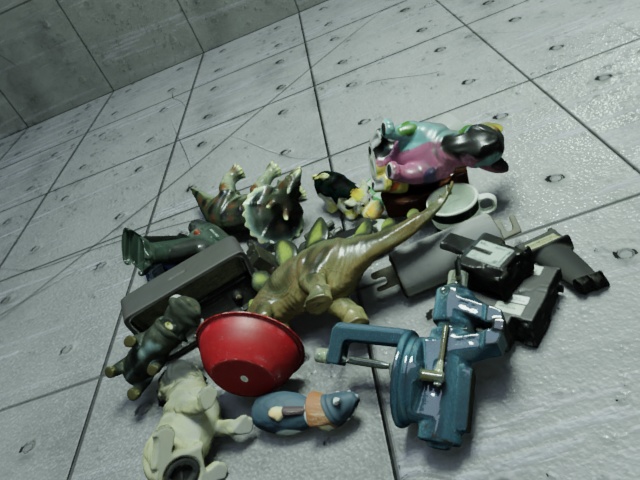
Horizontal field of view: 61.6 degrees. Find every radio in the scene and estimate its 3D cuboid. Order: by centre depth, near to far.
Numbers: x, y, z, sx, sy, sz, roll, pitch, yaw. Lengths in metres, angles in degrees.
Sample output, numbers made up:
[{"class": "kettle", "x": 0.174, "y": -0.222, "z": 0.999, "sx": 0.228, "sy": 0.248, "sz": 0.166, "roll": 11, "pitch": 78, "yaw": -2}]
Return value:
[{"class": "radio", "x": -0.217, "y": 0.106, "z": 0.947, "sx": 0.230, "sy": 0.131, "sz": 0.073, "roll": -30, "pitch": 35, "yaw": -7}]

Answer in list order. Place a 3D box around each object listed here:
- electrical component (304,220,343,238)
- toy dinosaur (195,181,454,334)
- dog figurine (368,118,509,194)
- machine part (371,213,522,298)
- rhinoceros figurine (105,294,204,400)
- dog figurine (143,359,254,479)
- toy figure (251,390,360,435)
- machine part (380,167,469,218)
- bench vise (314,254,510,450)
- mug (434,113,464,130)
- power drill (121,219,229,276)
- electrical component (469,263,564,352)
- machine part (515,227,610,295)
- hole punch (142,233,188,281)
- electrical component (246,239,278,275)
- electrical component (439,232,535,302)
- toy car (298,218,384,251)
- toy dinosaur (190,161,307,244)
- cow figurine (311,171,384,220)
[{"class": "electrical component", "x": -0.002, "y": -0.003, "z": 1.052, "sx": 0.094, "sy": 0.021, "sz": 0.063, "roll": -35, "pitch": 35, "yaw": -12}, {"class": "toy dinosaur", "x": 0.004, "y": 0.053, "z": 0.830, "sx": 0.472, "sy": 0.105, "sz": 0.199, "roll": -24, "pitch": 39, "yaw": 15}, {"class": "dog figurine", "x": 0.205, "y": -0.144, "z": 0.916, "sx": 0.219, "sy": 0.108, "sz": 0.191, "roll": -4, "pitch": -8, "yaw": -8}, {"class": "machine part", "x": 0.199, "y": 0.025, "z": 0.844, "sx": 0.243, "sy": 0.079, "sz": 0.079, "roll": -22, "pitch": 35, "yaw": 2}, {"class": "rhinoceros figurine", "x": -0.256, "y": 0.168, "z": 0.852, "sx": 0.190, "sy": 0.073, "sz": 0.112, "roll": -50, "pitch": -7, "yaw": 20}, {"class": "dog figurine", "x": -0.209, "y": 0.269, "z": 0.777, "sx": 0.172, "sy": 0.121, "sz": 0.191, "roll": -42, "pitch": 23, "yaw": -27}, {"class": "toy figure", "x": -0.017, "y": 0.229, "z": 0.723, "sx": 0.155, "sy": 0.057, "sz": 0.064, "roll": -11, "pitch": 14, "yaw": 26}, {"class": "machine part", "x": 0.194, "y": -0.107, "z": 1.011, "sx": 0.179, "sy": 0.056, "sz": 0.179, "roll": -16, "pitch": 39, "yaw": 13}, {"class": "bench vise", "x": 0.108, "y": 0.136, "z": 0.680, "sx": 0.241, "sy": 0.128, "sz": 0.223, "roll": 2, "pitch": 77, "yaw": 26}, {"class": "mug", "x": 0.249, "y": -0.193, "z": 1.104, "sx": 0.107, "sy": 0.080, "sz": 0.110, "roll": -38, "pitch": 39, "yaw": -1}, {"class": "power drill", "x": -0.278, "y": 0.011, "z": 1.061, "sx": 0.207, "sy": 0.086, "sz": 0.232, "roll": 0, "pitch": 18, "yaw": -41}, {"class": "electrical component", "x": 0.256, "y": 0.088, "z": 0.741, "sx": 0.115, "sy": 0.058, "sz": 0.134, "roll": 12, "pitch": 49, "yaw": 44}, {"class": "machine part", "x": 0.351, "y": 0.030, "z": 0.778, "sx": 0.084, "sy": 0.039, "sz": 0.139, "roll": -21, "pitch": 32, "yaw": -8}, {"class": "hole punch", "x": -0.321, "y": 0.049, "z": 1.144, "sx": 0.116, "sy": 0.092, "sz": 0.142, "roll": -4, "pitch": 24, "yaw": -25}, {"class": "electrical component", "x": -0.097, "y": 0.035, "z": 1.027, "sx": 0.045, "sy": 0.078, "sz": 0.102, "roll": -48, "pitch": 28, "yaw": 10}, {"class": "electrical component", "x": 0.224, "y": 0.030, "z": 0.745, "sx": 0.119, "sy": 0.047, "sz": 0.075, "roll": 18, "pitch": 52, "yaw": 46}, {"class": "toy car", "x": 0.034, "y": 0.013, "z": 0.972, "sx": 0.202, "sy": 0.056, "sz": 0.073, "roll": -22, "pitch": 13, "yaw": 6}, {"class": "toy dinosaur", "x": -0.173, "y": -0.069, "z": 1.174, "sx": 0.405, "sy": 0.131, "sz": 0.192, "roll": -7, "pitch": 38, "yaw": 35}, {"class": "cow figurine", "x": 0.054, "y": -0.093, "z": 1.062, "sx": 0.068, "sy": 0.098, "sz": 0.168, "roll": -50, "pitch": 36, "yaw": -13}]
